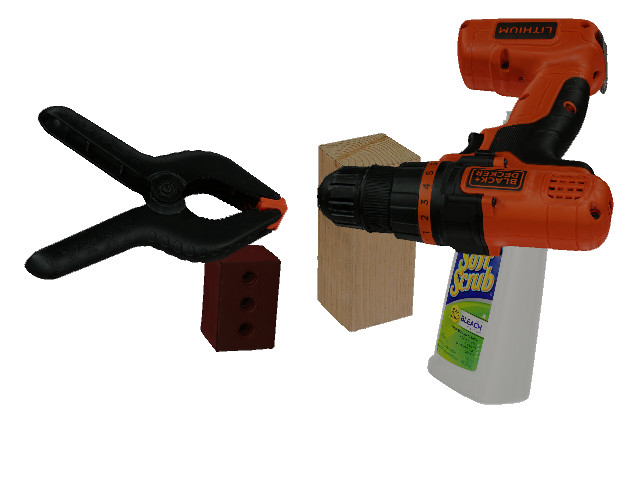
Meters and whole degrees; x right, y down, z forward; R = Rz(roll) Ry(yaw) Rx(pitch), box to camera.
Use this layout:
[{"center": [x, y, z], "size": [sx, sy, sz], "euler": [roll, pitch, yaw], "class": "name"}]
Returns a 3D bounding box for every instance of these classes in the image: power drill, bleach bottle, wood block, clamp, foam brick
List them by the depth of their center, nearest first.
[{"center": [0.106, -0.070, 0.700], "size": [0.185, 0.187, 0.057], "euler": [6, -40, 21], "class": "power drill"}, {"center": [-0.110, -0.035, 0.701], "size": [0.171, 0.120, 0.039], "euler": [-2, -18, -22], "class": "clamp"}, {"center": [-0.067, 0.046, 0.885], "size": [0.053, 0.078, 0.051], "euler": [-1, 14, -21], "class": "foam brick"}, {"center": [0.156, 0.011, 0.943], "size": [0.068, 0.251, 0.103], "euler": [-1, 14, -27], "class": "bleach bottle"}, {"center": [0.054, -0.009, 1.258], "size": [0.090, 0.206, 0.090], "euler": [-13, 30, -24], "class": "wood block"}]
